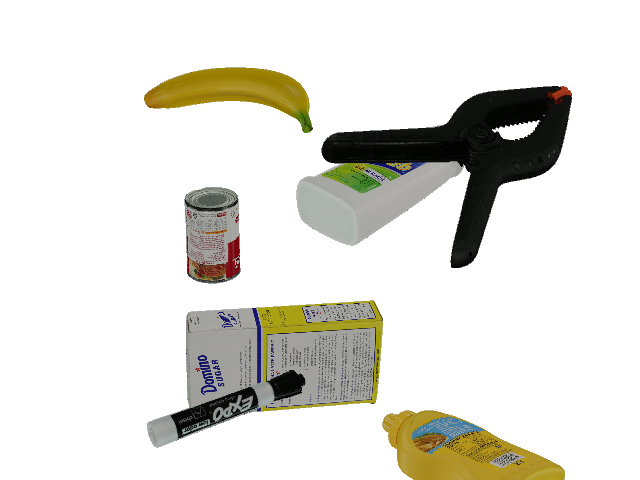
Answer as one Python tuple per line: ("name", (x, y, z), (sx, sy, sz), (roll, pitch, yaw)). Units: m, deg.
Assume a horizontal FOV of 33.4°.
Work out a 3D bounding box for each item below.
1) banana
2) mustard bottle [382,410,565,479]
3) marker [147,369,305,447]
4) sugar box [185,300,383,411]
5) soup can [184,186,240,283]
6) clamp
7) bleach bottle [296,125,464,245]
("banana", (-0.093, -0.160, 1.157), (0.198, 0.037, 0.069), (9, 44, 18))
("mustard bottle", (0.131, 0.209, 1.022), (0.096, 0.058, 0.192), (-14, 24, -38))
("marker", (-0.064, 0.118, 0.760), (0.120, 0.020, 0.020), (-17, 8, -26))
("sugar box", (-0.034, 0.107, 0.977), (0.176, 0.093, 0.048), (-1, 25, -8))
("soup can", (-0.134, -0.007, 1.324), (0.068, 0.102, 0.068), (1, 26, 0))
("clamp", (0.129, -0.064, 0.848), (0.209, 0.036, 0.165), (-24, 52, -21))
("bleach bottle", (0.093, -0.084, 1.301), (0.103, 0.068, 0.250), (28, 46, 35))
